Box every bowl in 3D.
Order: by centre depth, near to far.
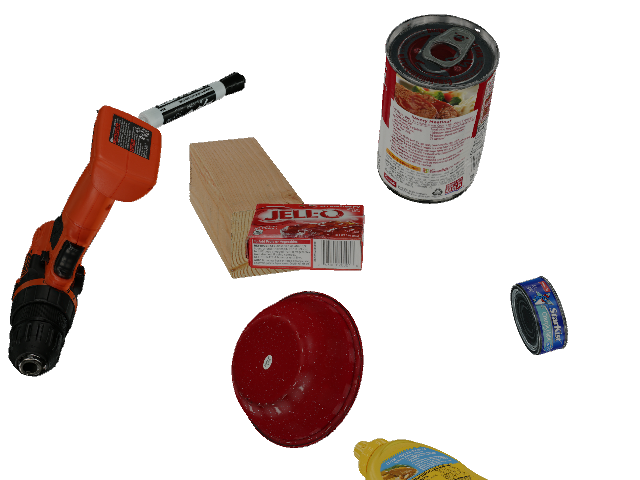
[{"bbox_3d":[-0.037,0.125,1.072,0.162,0.162,0.055,0,-14,39],"label":"bowl"}]

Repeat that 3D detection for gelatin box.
[{"bbox_3d":[-0.011,-0.005,0.835,0.089,0.030,0.073,1,22,3],"label":"gelatin box"}]

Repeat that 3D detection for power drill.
[{"bbox_3d":[-0.197,-0.003,0.867,0.057,0.188,0.184,25,28,-23],"label":"power drill"}]

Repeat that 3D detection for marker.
[{"bbox_3d":[-0.118,-0.133,1.009,0.120,0.020,0.020,-31,19,-35],"label":"marker"}]

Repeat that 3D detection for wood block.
[{"bbox_3d":[-0.094,-0.045,1.318,0.090,0.090,0.206,-7,30,-19],"label":"wood block"}]

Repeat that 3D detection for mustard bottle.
[{"bbox_3d":[0.097,0.229,0.970,0.096,0.058,0.192,-14,25,-36],"label":"mustard bottle"}]

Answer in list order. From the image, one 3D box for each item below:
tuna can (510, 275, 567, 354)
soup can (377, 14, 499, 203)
[{"bbox_3d":[0.247,0.086,1.211,0.033,0.086,0.086,-15,2,-7],"label":"tuna can"},{"bbox_3d":[0.072,-0.081,0.672,0.068,0.068,0.102,0,-40,-1],"label":"soup can"}]
